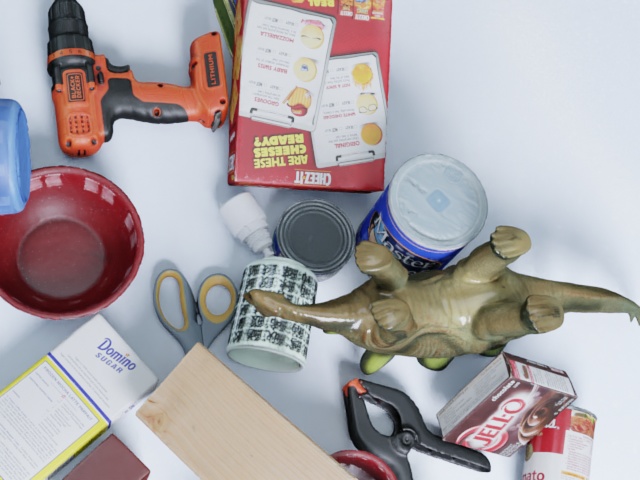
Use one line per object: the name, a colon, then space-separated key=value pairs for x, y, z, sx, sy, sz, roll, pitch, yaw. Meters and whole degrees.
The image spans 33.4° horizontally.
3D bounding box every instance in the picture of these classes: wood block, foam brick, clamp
wood block: x=-0.056 y=0.197 z=0.960 sx=0.206 sy=0.090 sz=0.091 roll=35 pitch=80 yaw=33
foam brick: x=-0.205 y=0.229 z=0.997 sx=0.053 sy=0.051 sz=0.078 roll=45 pitch=66 yaw=8
clamp: x=0.093 y=0.205 z=1.084 sx=0.120 sy=0.039 sz=0.171 roll=-28 pitch=81 yaw=-31

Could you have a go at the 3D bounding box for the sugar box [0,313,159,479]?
sugar box: x=-0.250 y=0.161 z=1.017 sx=0.176 sy=0.048 sz=0.093 roll=-39 pitch=82 yaw=-27

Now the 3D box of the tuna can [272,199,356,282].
tuna can: x=-0.007 y=0.001 z=1.140 sx=0.086 sy=0.034 sz=0.086 roll=4 pitch=69 yaw=-12

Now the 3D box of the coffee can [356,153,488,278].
coffee can: x=0.102 y=-0.015 z=1.113 sx=0.102 sy=0.140 sz=0.103 roll=4 pitch=69 yaw=-12

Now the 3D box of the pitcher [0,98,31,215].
pitcher: x=-0.395 y=-0.073 z=0.976 sx=0.242 sy=0.145 sz=0.149 roll=-2 pitch=54 yaw=-8

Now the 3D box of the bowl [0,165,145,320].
bowl: x=-0.258 y=0.009 z=1.066 sx=0.162 sy=0.055 sz=0.162 roll=4 pitch=69 yaw=-12

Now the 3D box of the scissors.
scissors: x=-0.109 y=0.118 z=1.081 sx=0.096 sy=0.016 sz=0.202 roll=-18 pitch=75 yaw=-19

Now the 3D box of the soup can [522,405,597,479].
soup can: x=0.244 y=0.226 z=1.093 sx=0.068 sy=0.069 sz=0.102 roll=16 pitch=67 yaw=-7

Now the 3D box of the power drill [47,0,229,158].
power drill: x=-0.199 y=-0.182 z=1.154 sx=0.187 sy=0.057 sz=0.184 roll=-6 pitch=75 yaw=-12

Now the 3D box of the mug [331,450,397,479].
mug: x=0.033 y=0.261 z=1.023 sx=0.117 sy=0.082 sz=0.093 roll=32 pitch=66 yaw=1

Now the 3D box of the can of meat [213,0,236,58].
can of meat: x=-0.070 y=-0.260 z=1.213 sx=0.083 sy=0.057 sz=0.102 roll=-16 pitch=74 yaw=-17

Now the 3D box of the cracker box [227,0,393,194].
cracker box: x=-0.012 y=-0.161 z=1.149 sx=0.164 sy=0.072 sz=0.214 roll=3 pitch=89 yaw=-12

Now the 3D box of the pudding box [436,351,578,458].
pudding box: x=0.185 y=0.166 z=1.066 sx=0.089 sy=0.114 sz=0.039 roll=18 pitch=36 yaw=-29
